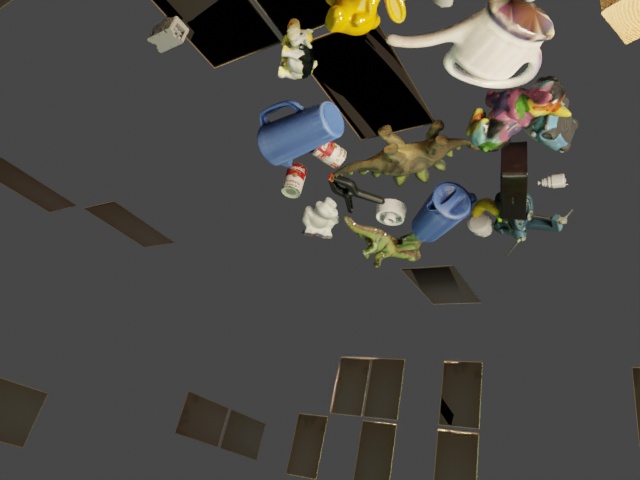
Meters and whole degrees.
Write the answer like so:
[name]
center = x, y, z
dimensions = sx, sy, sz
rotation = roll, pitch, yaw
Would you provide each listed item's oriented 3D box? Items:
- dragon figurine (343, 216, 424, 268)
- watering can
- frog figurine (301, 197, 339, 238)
[dragon figurine]
center = 0.269, -0.006, 1.951
dimensions = 0.241, 0.125, 0.403
rotation = -14, 148, 22
[watering can]
center = 0.336, -0.427, 1.102
dimensions = 0.347, 0.106, 0.220
rotation = 15, 152, -15
[frog figurine]
center = 0.006, -0.096, 1.911
dimensions = 0.138, 0.125, 0.156
rotation = 18, 116, 9
